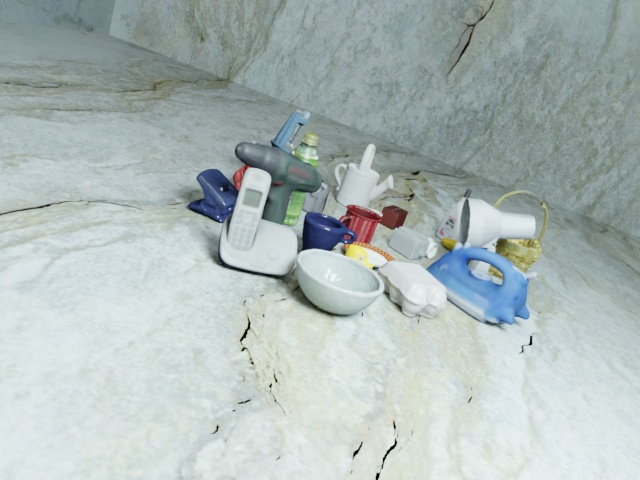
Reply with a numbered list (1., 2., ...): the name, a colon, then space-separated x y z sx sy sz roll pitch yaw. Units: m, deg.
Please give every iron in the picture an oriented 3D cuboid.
1. iron: 0.351 0.079 1.272 0.257 0.141 0.119 34 24 35

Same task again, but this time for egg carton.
1. egg carton: 0.186 0.098 1.165 0.107 0.069 0.150 8 23 -31

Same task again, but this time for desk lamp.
1. desk lamp: 0.414 0.019 1.388 0.203 0.213 0.118 19 19 -3

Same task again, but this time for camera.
1. camera: -0.027 -0.146 1.568 0.142 0.101 0.137 29 21 25

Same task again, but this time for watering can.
1. watering can: 0.132 -0.190 1.704 0.173 0.194 0.101 17 19 -9

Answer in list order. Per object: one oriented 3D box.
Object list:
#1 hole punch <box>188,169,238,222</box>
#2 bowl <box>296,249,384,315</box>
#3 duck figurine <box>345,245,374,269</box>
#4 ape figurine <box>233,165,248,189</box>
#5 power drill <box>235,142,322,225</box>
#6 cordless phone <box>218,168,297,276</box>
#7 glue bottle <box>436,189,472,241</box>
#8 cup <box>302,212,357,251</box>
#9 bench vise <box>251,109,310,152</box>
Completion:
1. hole punch: -0.221 -0.100 1.267 0.101 0.091 0.109 23 19 10
2. bowl: 0.027 0.086 1.033 0.167 0.075 0.167 18 19 -6
3. duck figurine: 0.061 0.050 1.148 0.104 0.086 0.078 29 21 24
4. ape figurine: -0.183 -0.174 1.503 0.078 0.092 0.076 20 19 -1
5. power drill: -0.102 -0.091 1.181 0.230 0.208 0.075 -1 28 -46
6. cordless phone: -0.101 -0.032 1.055 0.148 0.185 0.094 13 20 -21
7. glue bottle: 0.405 -0.071 1.686 0.037 0.173 0.077 4 25 -39
8. cup: 0.011 0.004 1.207 0.118 0.095 0.091 19 19 -3
9. bench vise: -0.106 -0.271 1.647 0.121 0.220 0.208 29 21 25
